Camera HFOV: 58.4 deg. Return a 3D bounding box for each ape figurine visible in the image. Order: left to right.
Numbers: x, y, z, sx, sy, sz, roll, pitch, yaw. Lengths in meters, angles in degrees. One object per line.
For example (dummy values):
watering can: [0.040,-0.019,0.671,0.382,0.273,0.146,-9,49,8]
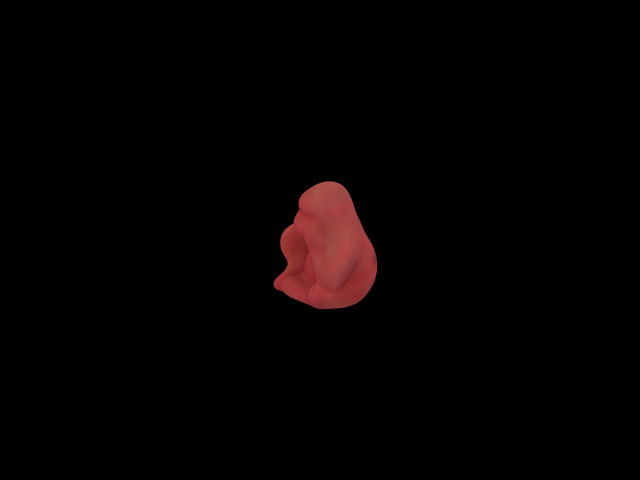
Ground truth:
ape figurine: [0.004,0.001,0.400,0.076,0.092,0.077,-3,32,-4]
